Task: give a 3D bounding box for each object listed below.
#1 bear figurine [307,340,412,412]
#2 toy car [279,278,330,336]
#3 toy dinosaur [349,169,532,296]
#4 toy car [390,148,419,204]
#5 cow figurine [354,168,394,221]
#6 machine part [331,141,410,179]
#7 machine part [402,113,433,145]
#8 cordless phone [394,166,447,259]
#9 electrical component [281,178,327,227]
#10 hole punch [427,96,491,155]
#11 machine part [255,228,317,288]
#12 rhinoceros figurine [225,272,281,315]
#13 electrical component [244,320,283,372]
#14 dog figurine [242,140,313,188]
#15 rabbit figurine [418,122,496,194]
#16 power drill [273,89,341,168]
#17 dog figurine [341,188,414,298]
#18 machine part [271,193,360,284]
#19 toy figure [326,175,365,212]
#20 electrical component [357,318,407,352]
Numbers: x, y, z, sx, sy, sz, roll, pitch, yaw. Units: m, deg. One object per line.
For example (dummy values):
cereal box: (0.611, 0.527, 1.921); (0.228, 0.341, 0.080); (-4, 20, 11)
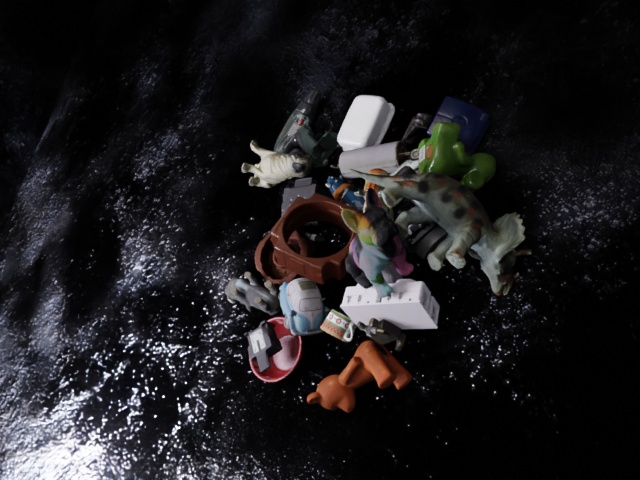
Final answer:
bear figurine: (0.078, 0.314, 1.155); (0.132, 0.196, 0.120); (47, 11, 36)
toy car: (-0.037, 0.147, 1.307); (0.109, 0.102, 0.162); (-1, 44, -22)
toy dinosaur: (0.259, -0.060, 1.097); (0.192, 0.405, 0.131); (-35, -16, -21)
toy car: (0.207, -0.149, 1.308); (0.202, 0.056, 0.073); (-39, -42, 15)
cow figurine: (0.131, -0.068, 1.235); (0.086, 0.194, 0.127); (3, 16, 17)
machine part: (0.138, -0.204, 1.382); (0.243, 0.079, 0.079); (-5, -3, 35)
machine part: (0.238, -0.277, 1.324); (0.039, 0.084, 0.139); (36, -3, -2)
cordless phone: (0.205, -0.062, 1.193); (0.146, 0.184, 0.089); (-42, 21, 10)
electrical component: (-0.046, -0.103, 1.479); (0.115, 0.134, 0.058); (-5, -23, 32)
hole punch: (0.327, -0.266, 1.271); (0.116, 0.142, 0.092); (25, -9, 37)
machine part: (-0.091, 0.044, 1.432); (0.180, 0.179, 0.056); (0, -13, 37)
rhinoceros figurine: (-0.180, 0.143, 1.428); (0.191, 0.073, 0.112); (13, -29, 36)
electrical component: (-0.133, 0.262, 1.300); (0.075, 0.119, 0.047); (-38, -38, 15)
dog figurine: (-0.101, -0.194, 1.521); (0.191, 0.121, 0.172); (13, -6, 17)
rabbit figurine: (0.316, -0.166, 1.183); (0.170, 0.159, 0.121); (12, -31, -12)
power drill: (-0.027, -0.314, 1.550); (0.207, 0.232, 0.086); (43, 8, 36)
dog figurine: (0.101, -0.003, 1.113); (0.108, 0.219, 0.192); (-37, 32, -17)
machine part: (-0.003, -0.004, 1.323); (0.201, 0.201, 0.087); (23, -29, 19)
toy figure: (0.073, -0.111, 1.385); (0.064, 0.057, 0.155); (-7, 40, -48)
electrical component: (0.139, 0.207, 1.178); (0.102, 0.045, 0.078); (35, -40, -22)
